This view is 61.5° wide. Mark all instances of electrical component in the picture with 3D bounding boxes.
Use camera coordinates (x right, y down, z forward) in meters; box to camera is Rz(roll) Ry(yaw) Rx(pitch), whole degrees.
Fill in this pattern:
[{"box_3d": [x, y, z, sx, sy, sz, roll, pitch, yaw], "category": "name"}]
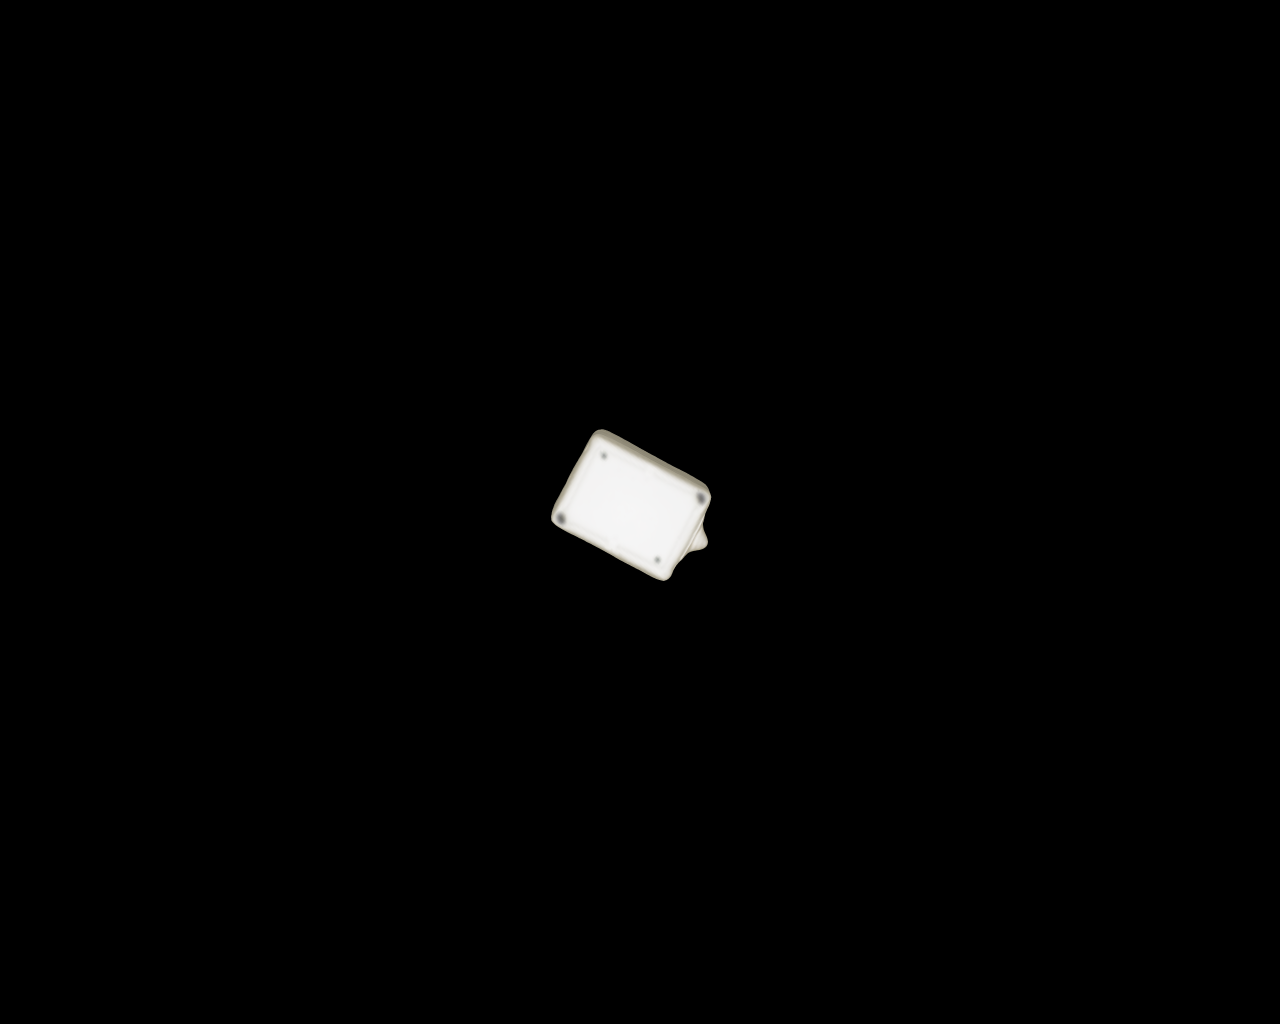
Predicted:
[{"box_3d": [0.001, -0.003, 0.650, 0.096, 0.061, 0.061, 28, 7, -4], "category": "electrical component"}]
